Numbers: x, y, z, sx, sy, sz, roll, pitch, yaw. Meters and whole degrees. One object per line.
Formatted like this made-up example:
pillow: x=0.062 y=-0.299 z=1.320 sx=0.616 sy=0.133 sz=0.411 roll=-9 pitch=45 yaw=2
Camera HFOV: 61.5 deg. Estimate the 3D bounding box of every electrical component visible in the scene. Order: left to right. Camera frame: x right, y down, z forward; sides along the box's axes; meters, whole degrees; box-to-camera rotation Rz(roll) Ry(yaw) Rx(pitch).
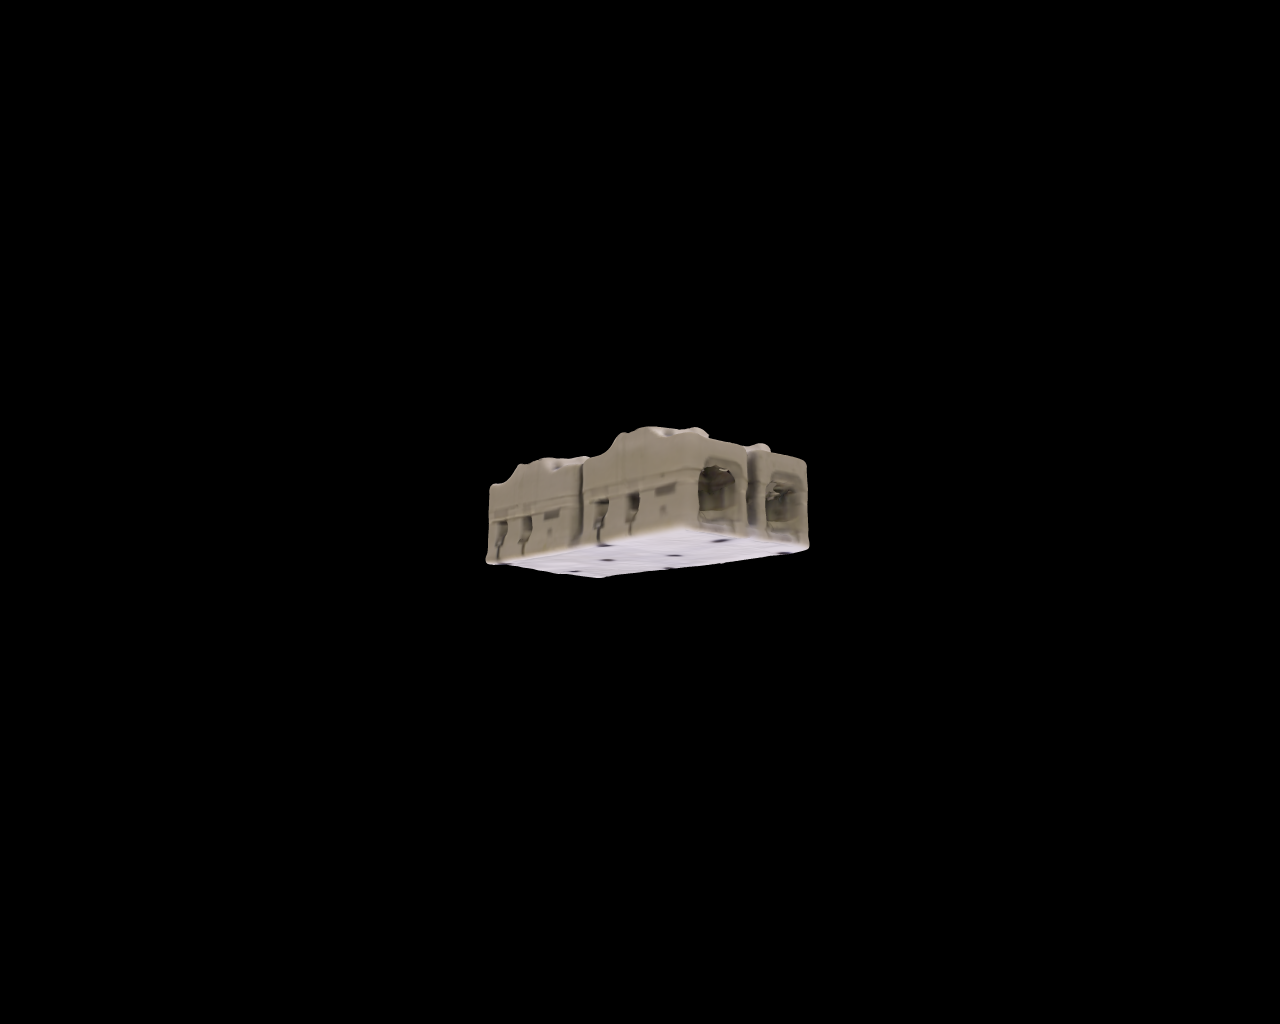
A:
electrical component: x=0.001 y=-0.003 z=0.650 sx=0.105 sy=0.060 sz=0.186 roll=10 pitch=-14 yaw=-42
